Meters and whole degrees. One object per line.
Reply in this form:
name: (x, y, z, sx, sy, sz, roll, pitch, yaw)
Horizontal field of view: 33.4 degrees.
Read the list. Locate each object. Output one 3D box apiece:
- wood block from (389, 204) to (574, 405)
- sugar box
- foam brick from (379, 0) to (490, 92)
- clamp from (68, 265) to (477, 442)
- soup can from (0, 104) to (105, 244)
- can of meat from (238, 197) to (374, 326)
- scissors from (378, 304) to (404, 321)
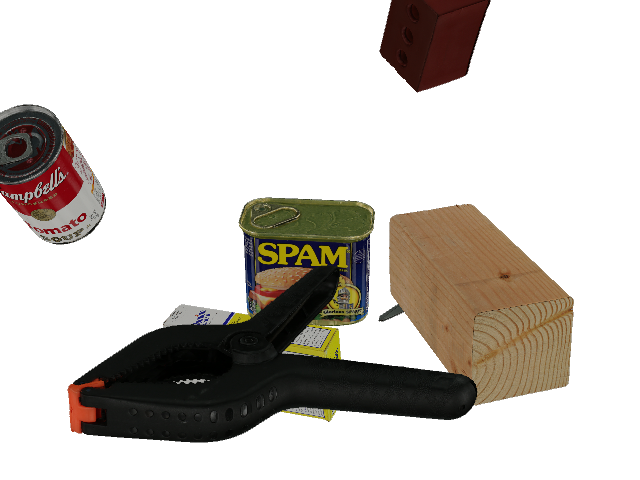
wood block: (0.138, 0.050, 0.969, 0.090, 0.090, 0.206, -9, 26, -13)
sugar box: (-0.067, 0.122, 1.080, 0.176, 0.093, 0.048, 9, 34, 21)
foam brick: (0.084, -0.161, 0.800, 0.051, 0.053, 0.078, -24, -31, -26)
clamp: (-0.040, 0.066, 0.604, 0.209, 0.036, 0.165, -7, 26, -20)
soup can: (-0.213, -0.048, 0.823, 0.068, 0.068, 0.102, 0, -27, 10)
can of meat: (-0.010, 0.018, 0.828, 0.102, 0.084, 0.057, 3, 30, 5)
scissors: (0.120, 0.047, 1.248, 0.201, 0.016, 0.096, -11, 40, -35)
